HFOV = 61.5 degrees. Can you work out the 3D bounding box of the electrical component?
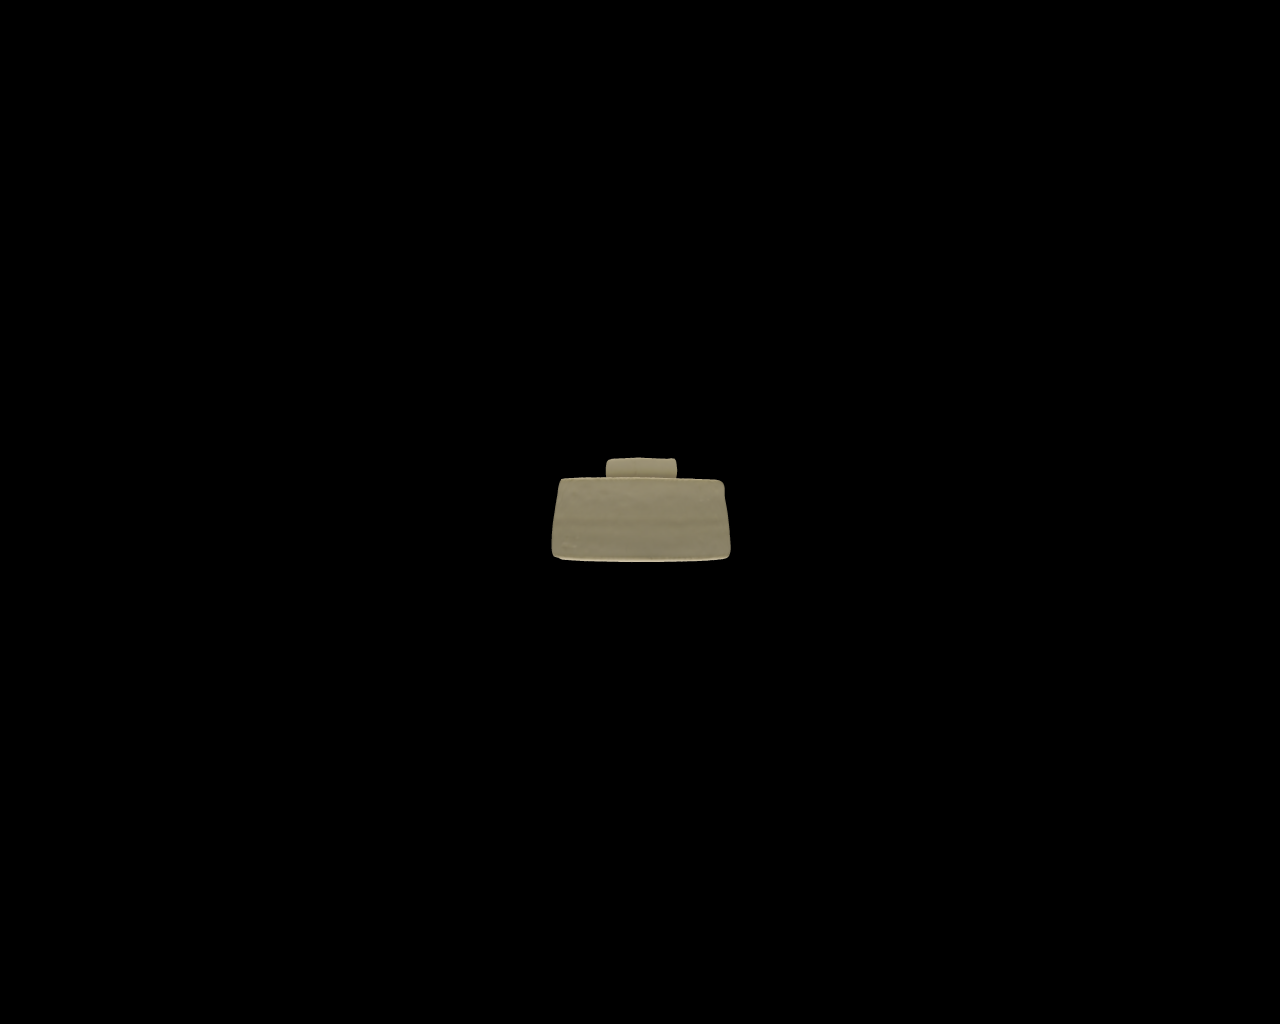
[{"bbox_3d":[0.001,-0.003,0.650,0.108,0.060,0.108,0,0,0],"label":"electrical component"}]
